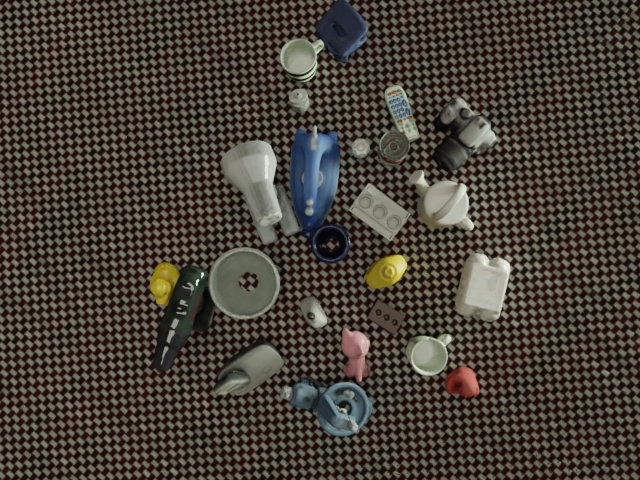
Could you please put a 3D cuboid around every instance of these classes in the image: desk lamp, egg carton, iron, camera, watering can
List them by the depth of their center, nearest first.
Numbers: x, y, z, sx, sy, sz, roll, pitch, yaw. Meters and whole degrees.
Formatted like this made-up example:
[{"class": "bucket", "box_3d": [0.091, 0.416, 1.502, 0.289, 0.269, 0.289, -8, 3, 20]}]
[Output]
[{"class": "watering can", "box_3d": [0.271, -0.084, 1.277, 0.173, 0.194, 0.101, 20, 89, 3]}, {"class": "desk lamp", "box_3d": [-0.127, -0.102, 1.280, 0.118, 0.213, 0.203, -23, 87, 1]}, {"class": "iron", "box_3d": [-0.017, -0.133, 1.314, 0.118, 0.141, 0.258, 3, 88, 2]}, {"class": "camera", "box_3d": [0.317, -0.237, 1.327, 0.137, 0.101, 0.143, -45, 87, 0]}, {"class": "egg carton", "box_3d": [0.376, 0.110, 1.329, 0.107, 0.069, 0.150, 13, 88, 2]}]

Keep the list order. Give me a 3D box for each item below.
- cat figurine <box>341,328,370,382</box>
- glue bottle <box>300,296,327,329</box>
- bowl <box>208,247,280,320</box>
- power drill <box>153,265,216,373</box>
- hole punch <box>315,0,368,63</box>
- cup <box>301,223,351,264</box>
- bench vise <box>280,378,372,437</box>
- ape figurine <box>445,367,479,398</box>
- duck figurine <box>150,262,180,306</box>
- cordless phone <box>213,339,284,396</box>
[{"class": "cat figurine", "box_3d": [0.082, 0.261, 1.309, 0.067, 0.118, 0.128, -5, 88, 2]}, {"class": "glue bottle", "box_3d": [-0.016, 0.167, 1.287, 0.037, 0.173, 0.078, -35, 87, 1]}, {"class": "bowl", "box_3d": [-0.172, 0.100, 1.344, 0.167, 0.075, 0.167, 0, 88, 2]}, {"class": "power drill", "box_3d": [-0.296, 0.169, 1.278, 0.075, 0.208, 0.230, 15, 89, 3]}, {"class": "hole punch", "box_3d": [0.051, -0.492, 1.349, 0.101, 0.091, 0.108, -42, 87, 0]}, {"class": "cup", "box_3d": [0.012, 0.005, 1.331, 0.117, 0.095, 0.092, 21, 89, 3]}, {"class": "bench vise", "box_3d": [0.014, 0.378, 1.256, 0.207, 0.220, 0.121, -3, 88, 2]}, {"class": "ape figurine", "box_3d": [0.331, 0.334, 1.311, 0.078, 0.092, 0.076, 32, 89, 3]}, {"class": "duck figurine", "box_3d": [-0.368, 0.105, 1.344, 0.077, 0.086, 0.105, -2, 88, 2]}, {"class": "cordless phone", "box_3d": [-0.163, 0.296, 1.281, 0.147, 0.185, 0.094, -38, 87, 0]}]
